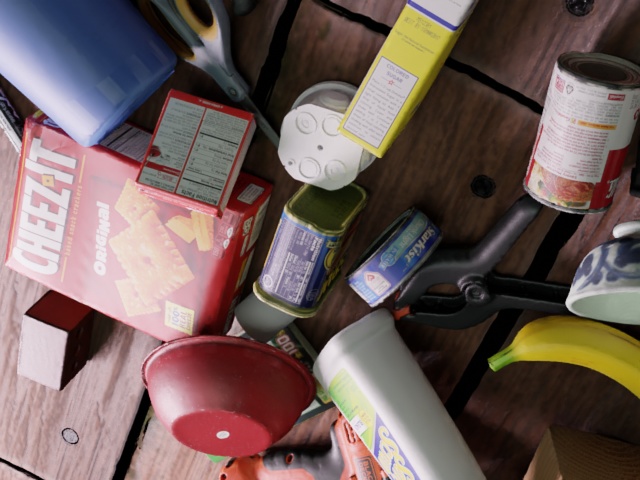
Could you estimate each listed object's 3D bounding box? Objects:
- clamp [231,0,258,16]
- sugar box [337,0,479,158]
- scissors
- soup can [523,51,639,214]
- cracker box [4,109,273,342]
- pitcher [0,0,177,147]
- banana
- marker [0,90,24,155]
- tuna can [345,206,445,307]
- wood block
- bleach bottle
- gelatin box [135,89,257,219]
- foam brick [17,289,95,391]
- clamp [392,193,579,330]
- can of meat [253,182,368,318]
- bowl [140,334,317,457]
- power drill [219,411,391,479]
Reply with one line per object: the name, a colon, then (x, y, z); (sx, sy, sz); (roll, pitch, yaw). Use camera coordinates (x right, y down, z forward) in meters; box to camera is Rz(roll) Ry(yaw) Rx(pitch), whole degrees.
clamp: (-0.093, -0.291, 0.796); (0.164, 0.036, 0.210); (27, 126, 5)
sugar box: (0.079, -0.153, 0.771); (0.048, 0.093, 0.176); (33, 123, 1)
scissors: (-0.066, -0.137, 0.863); (0.201, 0.016, 0.096); (43, 147, -5)
soup can: (0.194, -0.079, 0.782); (0.068, 0.068, 0.102); (16, 120, 12)
cracker box: (-0.166, -0.011, 0.949); (0.214, 0.072, 0.164); (24, 122, 8)
pitcher: (-0.237, -0.192, 0.858); (0.145, 0.149, 0.242); (-41, 100, 17)
banana: (0.238, 0.106, 0.868); (0.197, 0.037, 0.070); (23, 122, -8)
marker: (-0.290, -0.121, 0.969); (0.020, 0.020, 0.121); (-22, 107, 28)
tuna can: (0.060, 0.013, 0.869); (0.034, 0.086, 0.086); (44, 122, -3)
wood block: (0.209, 0.275, 0.928); (0.090, 0.091, 0.206); (15, 117, -5)
bleach bottle: (0.092, 0.185, 0.895); (0.251, 0.068, 0.103); (55, 155, 14)
gelatin box: (-0.100, -0.069, 0.867); (0.073, 0.030, 0.089); (17, 78, 7)
foam brick: (-0.261, 0.099, 1.053); (0.051, 0.053, 0.078); (21, 122, 9)
clamp: (0.132, 0.024, 0.874); (0.172, 0.039, 0.120); (-13, 115, 23)
can of meat: (-0.006, 0.001, 0.879); (0.057, 0.102, 0.084); (25, 120, 8)
bowl: (-0.085, 0.150, 0.955); (0.162, 0.055, 0.162); (4, 143, 3)
power drill: (0.006, 0.254, 1.004); (0.188, 0.057, 0.184); (-19, 83, 27)
